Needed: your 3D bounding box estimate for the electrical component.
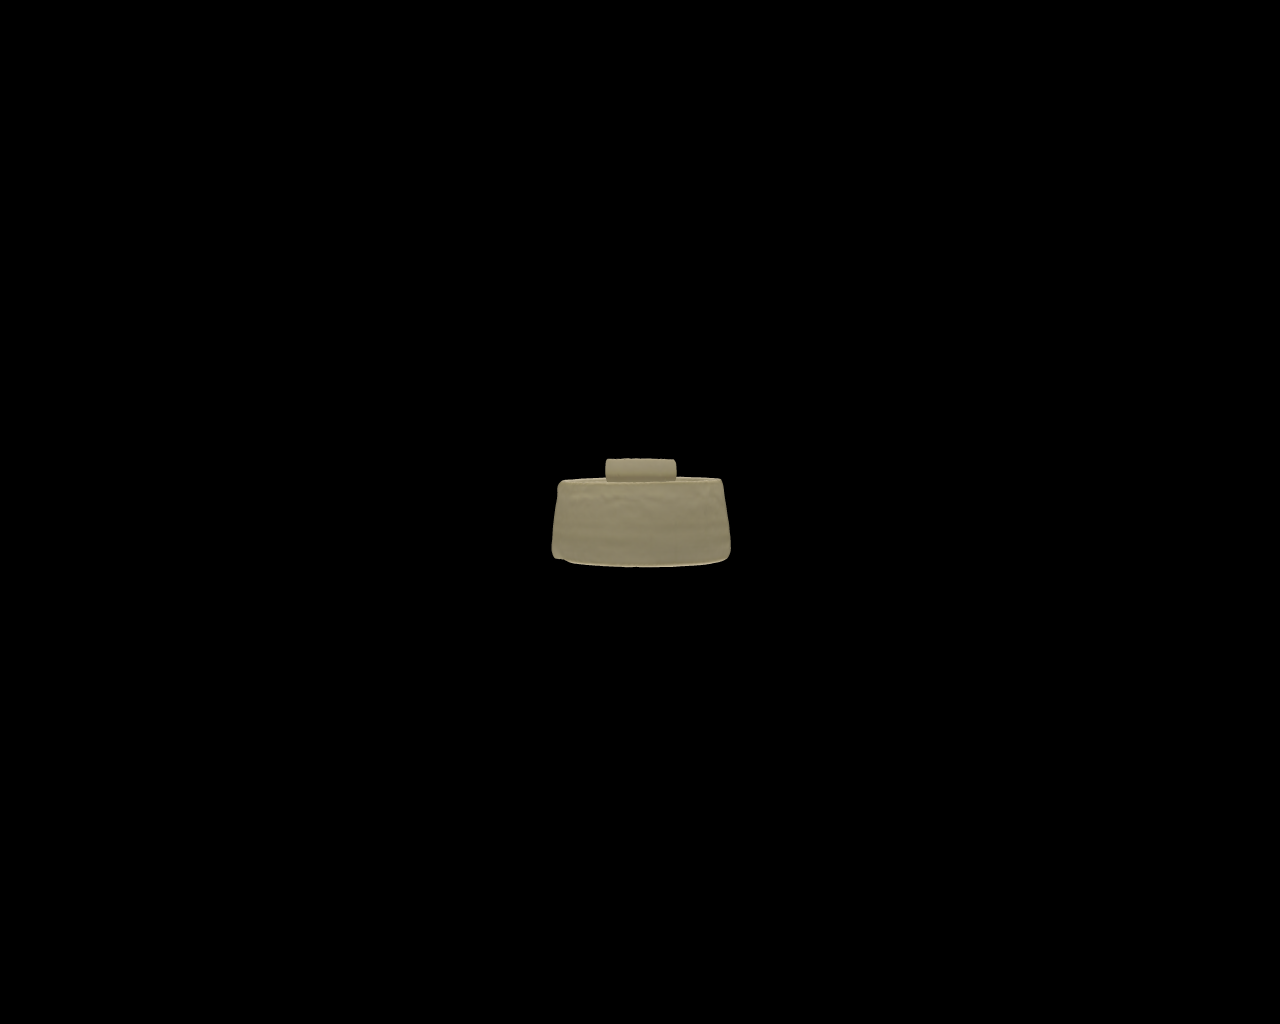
[{"bbox_3d":[0.001,-0.003,0.650,0.108,0.060,0.108,0,4,0],"label":"electrical component"}]
